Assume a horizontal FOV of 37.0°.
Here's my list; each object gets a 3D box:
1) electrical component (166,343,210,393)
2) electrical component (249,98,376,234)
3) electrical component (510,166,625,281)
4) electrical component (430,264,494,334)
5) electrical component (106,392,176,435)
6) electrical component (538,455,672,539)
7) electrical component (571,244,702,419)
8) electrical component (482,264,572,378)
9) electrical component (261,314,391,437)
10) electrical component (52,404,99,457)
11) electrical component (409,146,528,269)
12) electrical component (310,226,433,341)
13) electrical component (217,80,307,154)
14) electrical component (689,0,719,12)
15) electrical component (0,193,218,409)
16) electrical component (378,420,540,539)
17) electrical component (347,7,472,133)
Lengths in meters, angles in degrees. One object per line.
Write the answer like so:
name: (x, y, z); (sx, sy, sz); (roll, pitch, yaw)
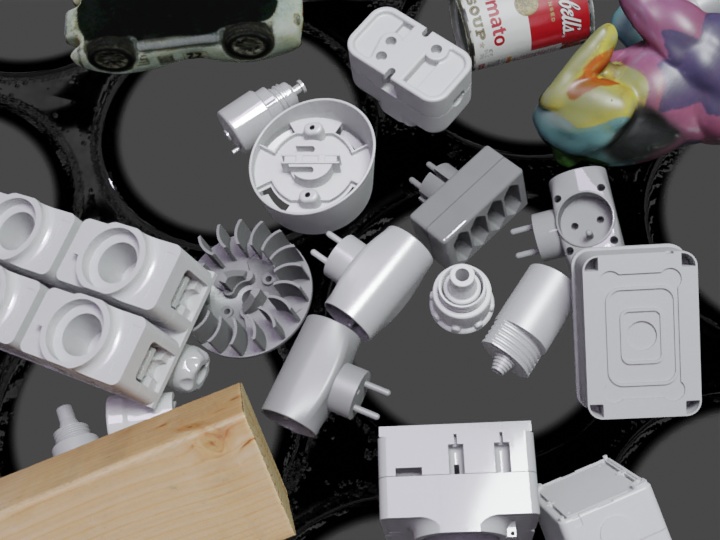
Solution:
electrical component: (-0.143, 0.066, 0.788); (0.061, 0.035, 0.035); (19, 70, 15)
electrical component: (-0.035, -0.078, 0.824); (0.099, 0.064, 0.099); (-2, 67, 4)
electrical component: (0.151, -0.029, 0.795); (0.079, 0.044, 0.077); (-15, 76, 16)
electrical component: (0.074, 0.015, 0.775); (0.048, 0.062, 0.048); (-2, 67, 4)
electrical component: (-0.155, 0.107, 0.770); (0.046, 0.040, 0.040); (-7, 66, -4)
electrical component: (0.154, 0.165, 0.694); (0.062, 0.096, 0.061); (-22, 94, -4)
electrical component: (0.187, 0.041, 0.734); (0.078, 0.057, 0.113); (-3, 95, 4)
electrical component: (0.119, 0.040, 0.770); (0.043, 0.043, 0.081); (30, 73, 17)
electrical component: (-0.018, 0.082, 0.764); (0.079, 0.044, 0.077); (21, 70, 14)
electrical component: (-0.203, 0.125, 0.768); (0.035, 0.035, 0.061); (-23, 64, -5)
electrical component: (0.070, -0.056, 0.816); (0.083, 0.047, 0.076); (-43, 59, -12)
electrical component: (0.000, 0.000, 0.799); (0.079, 0.043, 0.077); (35, 74, 18)
electrical component: (-0.078, -0.126, 0.862); (0.078, 0.040, 0.040); (-35, 68, -10)
electrical component: (0.270, -0.210, 0.867); (0.065, 0.044, 0.044); (-31, 67, -3)
electrical component: (-0.212, 0.016, 0.774); (0.186, 0.060, 0.105); (16, 73, 26)
electrical component: (0.061, 0.147, 0.671); (0.089, 0.150, 0.061); (-3, 65, 4)
electrical component: (0.040, -0.156, 0.854); (0.095, 0.059, 0.053); (36, 74, 18)
